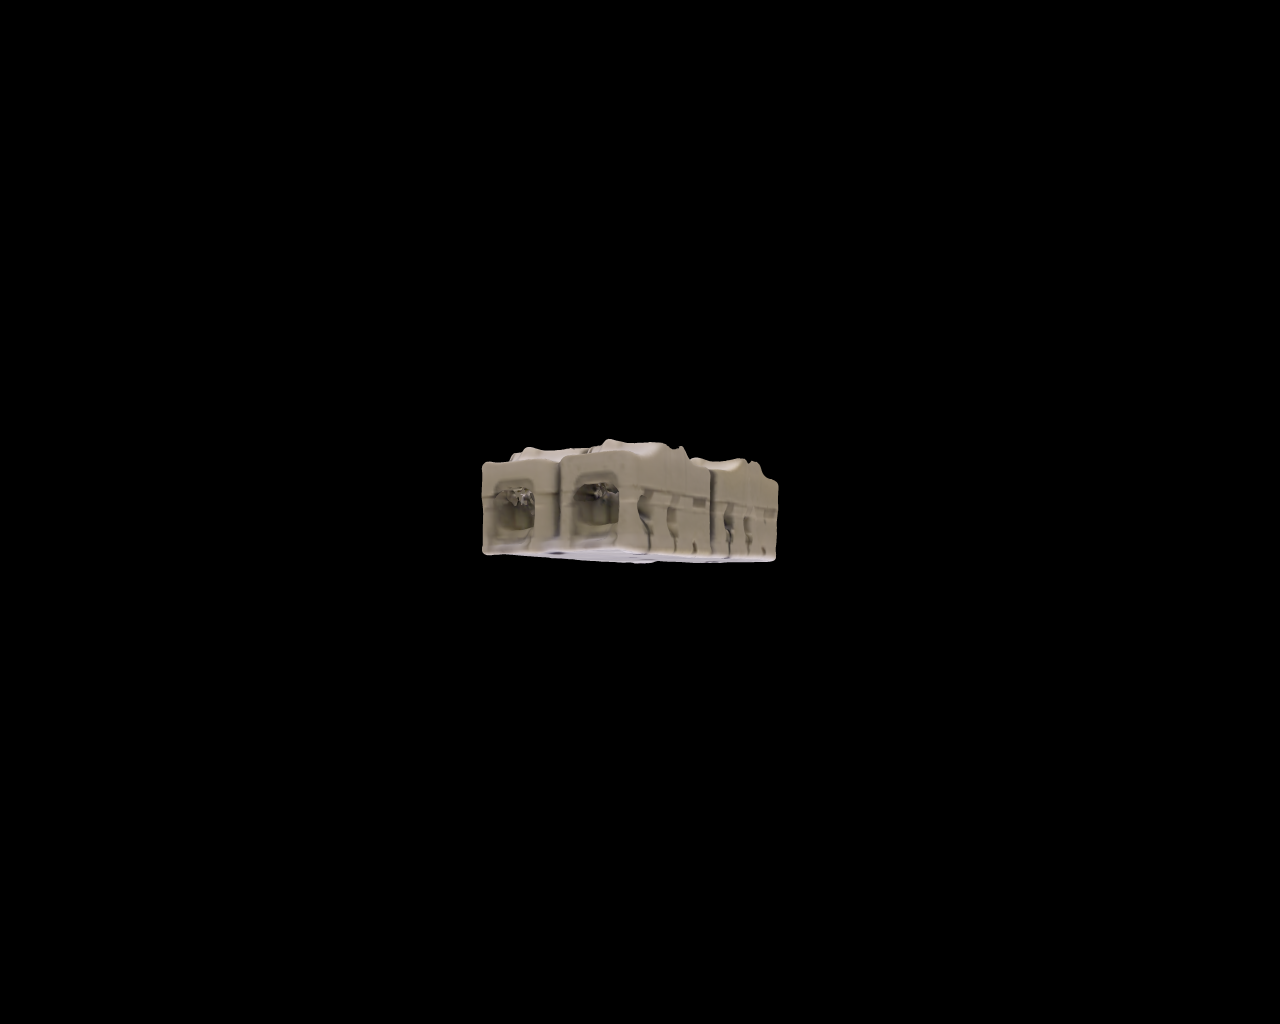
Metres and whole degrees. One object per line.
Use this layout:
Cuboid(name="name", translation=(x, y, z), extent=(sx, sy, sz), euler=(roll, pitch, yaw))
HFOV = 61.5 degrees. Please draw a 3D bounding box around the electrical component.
Cuboid(name="electrical component", translation=(0.001, -0.003, 0.650), extent=(0.105, 0.060, 0.186), euler=(-3, -5, 32))
